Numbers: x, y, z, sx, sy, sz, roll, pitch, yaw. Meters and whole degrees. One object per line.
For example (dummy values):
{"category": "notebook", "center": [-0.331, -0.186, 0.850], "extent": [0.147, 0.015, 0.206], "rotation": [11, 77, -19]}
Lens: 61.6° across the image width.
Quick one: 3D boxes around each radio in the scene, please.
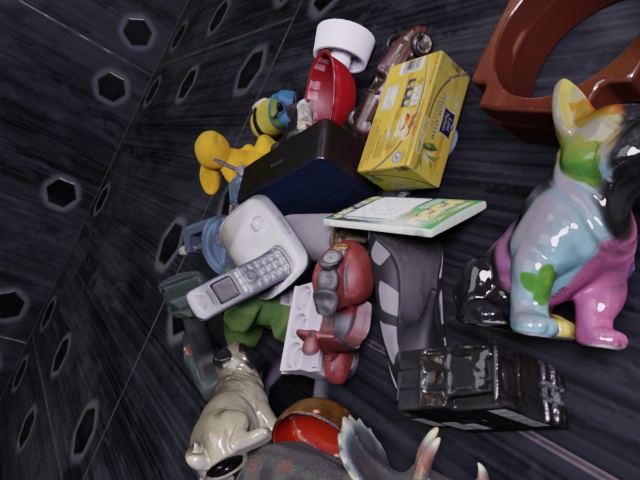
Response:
{"category": "radio", "center": [-0.019, -0.094, 0.856], "extent": [0.230, 0.131, 0.073], "rotation": [-19, 53, 48]}

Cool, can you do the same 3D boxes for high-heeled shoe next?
{"category": "high-heeled shoe", "center": [0.099, 0.072, 0.660], "extent": [0.249, 0.086, 0.145], "rotation": [-100, 17, -63]}

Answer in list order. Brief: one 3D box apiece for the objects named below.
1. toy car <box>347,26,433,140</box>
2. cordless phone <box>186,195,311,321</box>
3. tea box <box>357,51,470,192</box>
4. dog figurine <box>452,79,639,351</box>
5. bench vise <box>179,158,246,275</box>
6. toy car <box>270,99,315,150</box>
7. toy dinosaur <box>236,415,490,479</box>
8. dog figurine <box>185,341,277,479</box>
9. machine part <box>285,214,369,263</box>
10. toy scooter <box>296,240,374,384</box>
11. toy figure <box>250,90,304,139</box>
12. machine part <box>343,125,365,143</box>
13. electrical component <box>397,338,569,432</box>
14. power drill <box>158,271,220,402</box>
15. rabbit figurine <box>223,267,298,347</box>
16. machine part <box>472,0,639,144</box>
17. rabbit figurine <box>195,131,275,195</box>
{"category": "toy car", "center": [0.108, -0.256, 0.865], "extent": [0.202, 0.053, 0.089], "rotation": [-63, 29, 4]}
{"category": "cordless phone", "center": [-0.120, 0.030, 0.767], "extent": [0.147, 0.184, 0.088], "rotation": [54, 151, 18]}
{"category": "tea box", "center": [0.126, -0.155, 0.722], "extent": [0.098, 0.068, 0.169], "rotation": [4, 72, 53]}
{"category": "dog figurine", "center": [0.208, -0.020, 0.469], "extent": [0.191, 0.108, 0.219], "rotation": [170, 114, -75]}
{"category": "bench vise", "center": [-0.187, -0.024, 1.026], "extent": [0.241, 0.129, 0.223], "rotation": [-14, 84, 36]}
{"category": "toy car", "center": [-0.050, -0.171, 0.975], "extent": [0.201, 0.056, 0.073], "rotation": [127, 147, -57]}
{"category": "toy dinosaur", "center": [-0.019, 0.278, 0.566], "extent": [0.405, 0.131, 0.192], "rotation": [-14, 74, 43]}
{"category": "dog figurine", "center": [-0.133, 0.225, 0.747], "extent": [0.121, 0.172, 0.191], "rotation": [-44, 54, 12]}
{"category": "machine part", "center": [-0.002, -0.002, 0.818], "extent": [0.243, 0.079, 0.079], "rotation": [5, 72, 55]}
{"category": "toy scooter", "center": [0.016, 0.086, 0.657], "extent": [0.075, 0.135, 0.183], "rotation": [2, 84, 25]}
{"category": "toy figure", "center": [-0.083, -0.257, 1.106], "extent": [0.180, 0.082, 0.089], "rotation": [5, 70, 53]}
{"category": "machine part", "center": [0.016, -0.139, 0.888], "extent": [0.139, 0.084, 0.039], "rotation": [-24, 27, 48]}
{"category": "electrical component", "center": [0.138, 0.138, 0.495], "extent": [0.134, 0.114, 0.058], "rotation": [-21, 49, 44]}
{"category": "power drill", "center": [-0.219, 0.160, 0.933], "extent": [0.232, 0.086, 0.207], "rotation": [44, 141, 52]}
{"category": "rabbit figurine", "center": [-0.118, 0.110, 0.874], "extent": [0.170, 0.121, 0.159], "rotation": [-55, 38, 41]}
{"category": "machine part", "center": [0.278, -0.203, 0.559], "extent": [0.202, 0.087, 0.201], "rotation": [26, 89, 59]}
{"category": "rabbit figurine", "center": [-0.183, -0.164, 1.098], "extent": [0.162, 0.173, 0.122], "rotation": [-21, 56, 41]}
